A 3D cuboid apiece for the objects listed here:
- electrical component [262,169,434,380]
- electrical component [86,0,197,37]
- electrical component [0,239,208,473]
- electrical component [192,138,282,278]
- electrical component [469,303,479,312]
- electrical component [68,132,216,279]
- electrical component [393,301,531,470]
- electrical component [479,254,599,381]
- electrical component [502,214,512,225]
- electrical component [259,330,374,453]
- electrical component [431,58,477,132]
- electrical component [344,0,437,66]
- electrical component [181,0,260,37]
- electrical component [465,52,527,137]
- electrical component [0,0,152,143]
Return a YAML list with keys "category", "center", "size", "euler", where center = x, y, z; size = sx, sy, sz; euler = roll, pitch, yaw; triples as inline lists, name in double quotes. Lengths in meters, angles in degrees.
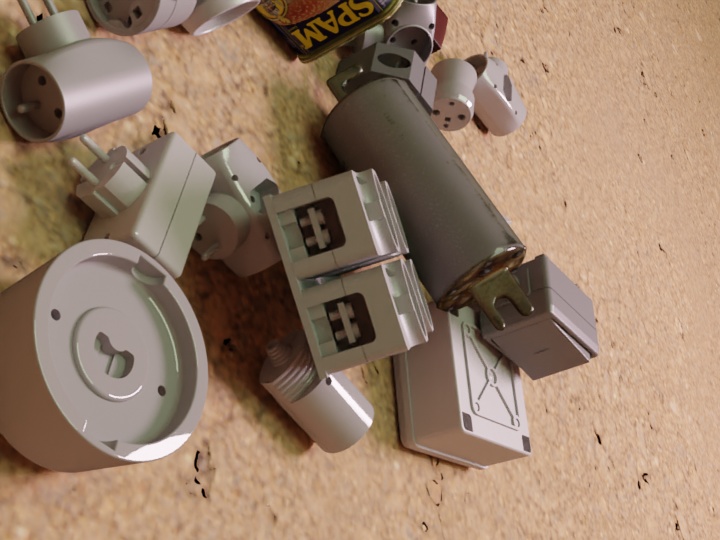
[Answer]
- category: "electrical component"
  center: [0.000, 0.000, 0.678]
  size: [0.186, 0.060, 0.105]
  euler: [-7, 79, -84]
- category: "electrical component"
  center: [-0.132, -0.172, 0.656]
  size: [0.055, 0.055, 0.047]
  euler: [66, 27, -5]
- category: "electrical component"
  center: [-0.132, 0.045, 0.518]
  size: [0.108, 0.060, 0.108]
  euler: [34, 45, -44]
- category: "electrical component"
  center: [-0.082, -0.031, 0.659]
  size: [0.077, 0.043, 0.079]
  euler: [61, 31, -13]
- category: "electrical component"
  center: [0.104, 0.017, 0.909]
  size: [0.078, 0.057, 0.058]
  euler: [-6, 78, -58]
- category: "electrical component"
  center: [-0.129, -0.042, 0.589]
  size: [0.075, 0.047, 0.083]
  euler: [46, 38, -33]
- category: "electrical component"
  center: [0.078, 0.089, 0.827]
  size: [0.109, 0.056, 0.108]
  euler: [27, 51, -49]
- category: "electrical component"
  center: [0.134, 0.037, 0.827]
  size: [0.096, 0.062, 0.061]
  euler: [38, 41, -41]
- category: "electrical component"
  center: [0.092, -0.038, 0.928]
  size: [0.066, 0.048, 0.055]
  euler: [40, 26, 29]
- category: "electrical component"
  center: [-0.031, 0.073, 0.677]
  size: [0.081, 0.043, 0.043]
  euler: [51, 36, -28]
- category: "electrical component"
  center: [0.085, -0.162, 0.997]
  size: [0.045, 0.045, 0.055]
  euler: [45, 39, -35]
- category: "electrical component"
  center: [0.017, -0.194, 0.892]
  size: [0.079, 0.077, 0.044]
  euler: [1, 36, -19]
- category: "electrical component"
  center: [-0.102, -0.192, 0.711]
  size: [0.057, 0.058, 0.078]
  euler: [63, 31, -6]
- category: "electrical component"
  center: [0.131, -0.188, 1.085]
  size: [0.077, 0.043, 0.079]
  euler: [43, 40, -36]
- category: "electrical component"
  center: [-0.161, -0.115, 0.585]
  size: [0.079, 0.043, 0.077]
  euler: [65, 31, -7]
